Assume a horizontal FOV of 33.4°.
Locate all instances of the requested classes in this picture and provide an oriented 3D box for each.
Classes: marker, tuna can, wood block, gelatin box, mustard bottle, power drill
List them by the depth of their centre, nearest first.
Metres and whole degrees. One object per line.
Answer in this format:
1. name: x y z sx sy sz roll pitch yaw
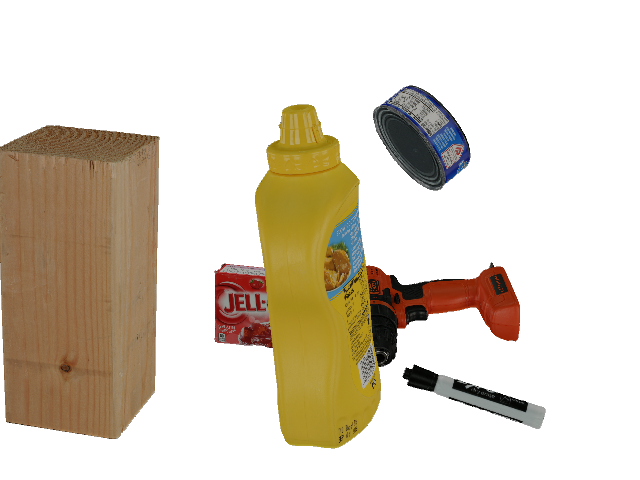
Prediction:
1. mustard bottle: -0.002 0.016 0.619 0.058 0.191 0.096 1 21 19
2. wood block: -0.175 0.028 0.782 0.091 0.206 0.090 7 18 9
3. tuna can: 0.084 -0.085 0.885 0.033 0.086 0.086 -39 10 -13
4. marker: 0.128 0.130 0.896 0.121 0.020 0.020 18 2 6
5. gelatin box: -0.057 0.064 1.024 0.089 0.073 0.030 6 17 12
6. power drill: 0.127 0.082 1.213 0.187 0.057 0.184 -1 28 -1
